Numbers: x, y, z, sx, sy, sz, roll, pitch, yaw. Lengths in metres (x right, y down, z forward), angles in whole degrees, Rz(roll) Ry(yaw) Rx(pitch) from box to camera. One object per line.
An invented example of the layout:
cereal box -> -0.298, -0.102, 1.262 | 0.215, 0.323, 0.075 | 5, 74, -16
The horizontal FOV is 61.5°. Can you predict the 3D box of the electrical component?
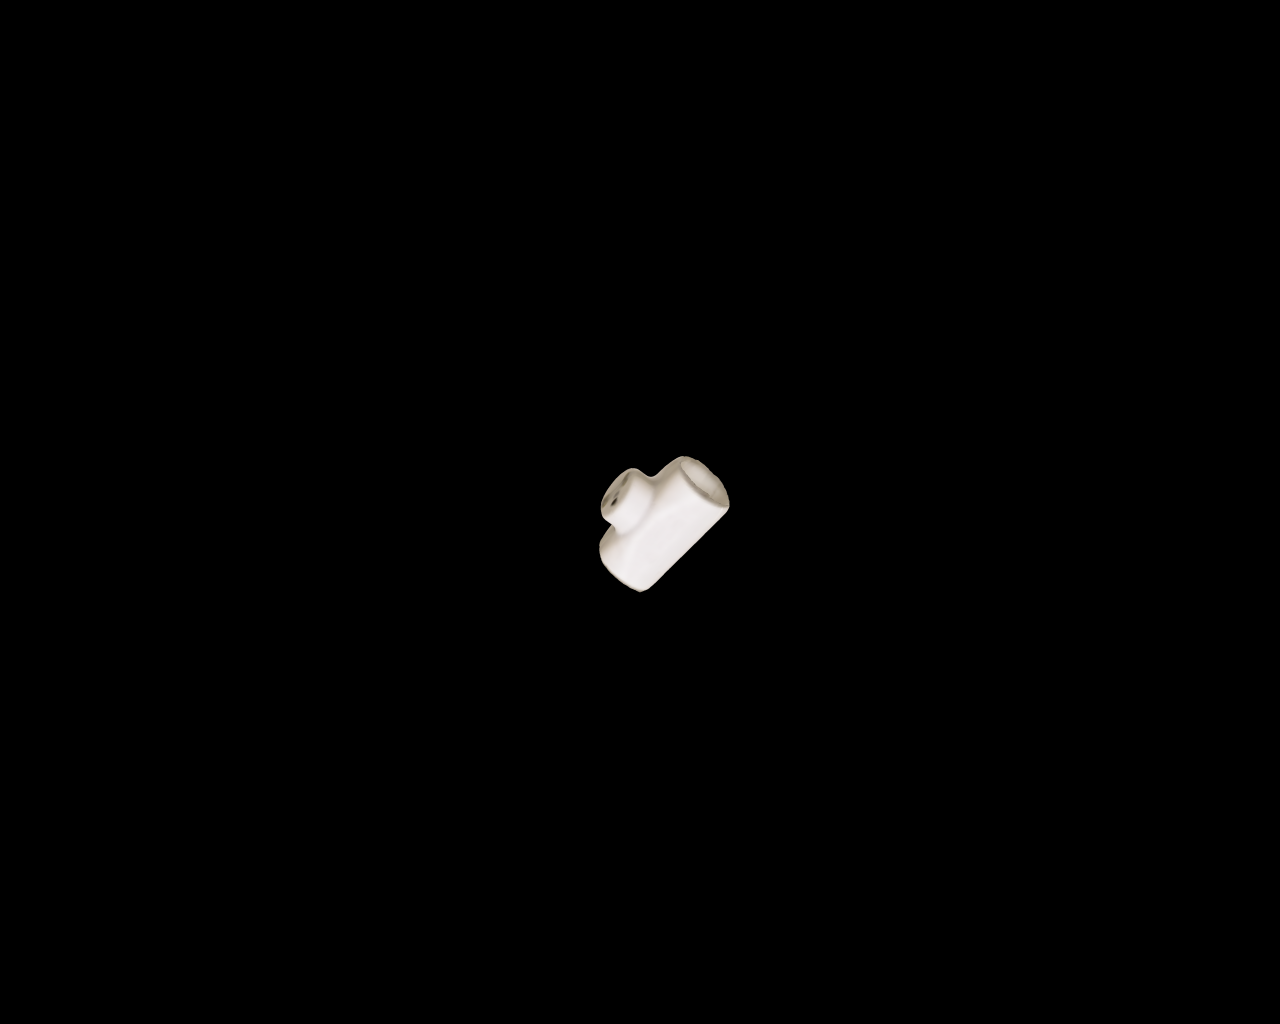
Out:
electrical component -> 0.001, -0.003, 0.650 | 0.079, 0.077, 0.044 | 36, 24, -18
